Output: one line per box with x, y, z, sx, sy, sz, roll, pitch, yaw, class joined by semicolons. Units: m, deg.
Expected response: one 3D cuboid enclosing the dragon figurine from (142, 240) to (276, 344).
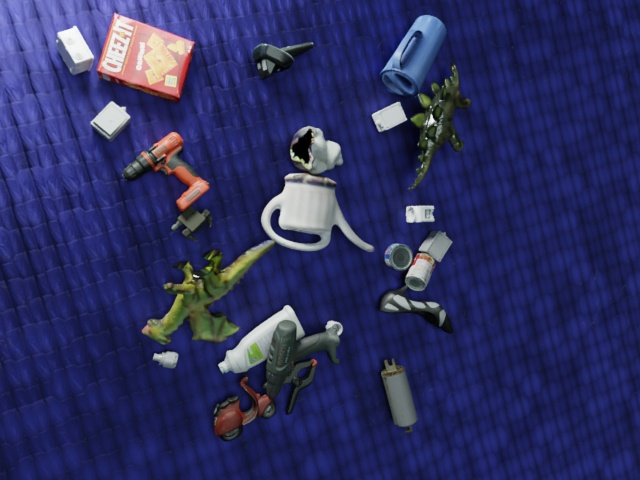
-0.290;0.166;1.420;0.412;0.123;0.239;-18;113;-17;dragon figurine

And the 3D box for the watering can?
0.005;-0.076;1.502;0.347;0.104;0.225;7;88;-16;watering can

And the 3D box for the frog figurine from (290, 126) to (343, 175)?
-0.008;-0.263;1.520;0.160;0.122;0.138;-7;83;-55;frog figurine
